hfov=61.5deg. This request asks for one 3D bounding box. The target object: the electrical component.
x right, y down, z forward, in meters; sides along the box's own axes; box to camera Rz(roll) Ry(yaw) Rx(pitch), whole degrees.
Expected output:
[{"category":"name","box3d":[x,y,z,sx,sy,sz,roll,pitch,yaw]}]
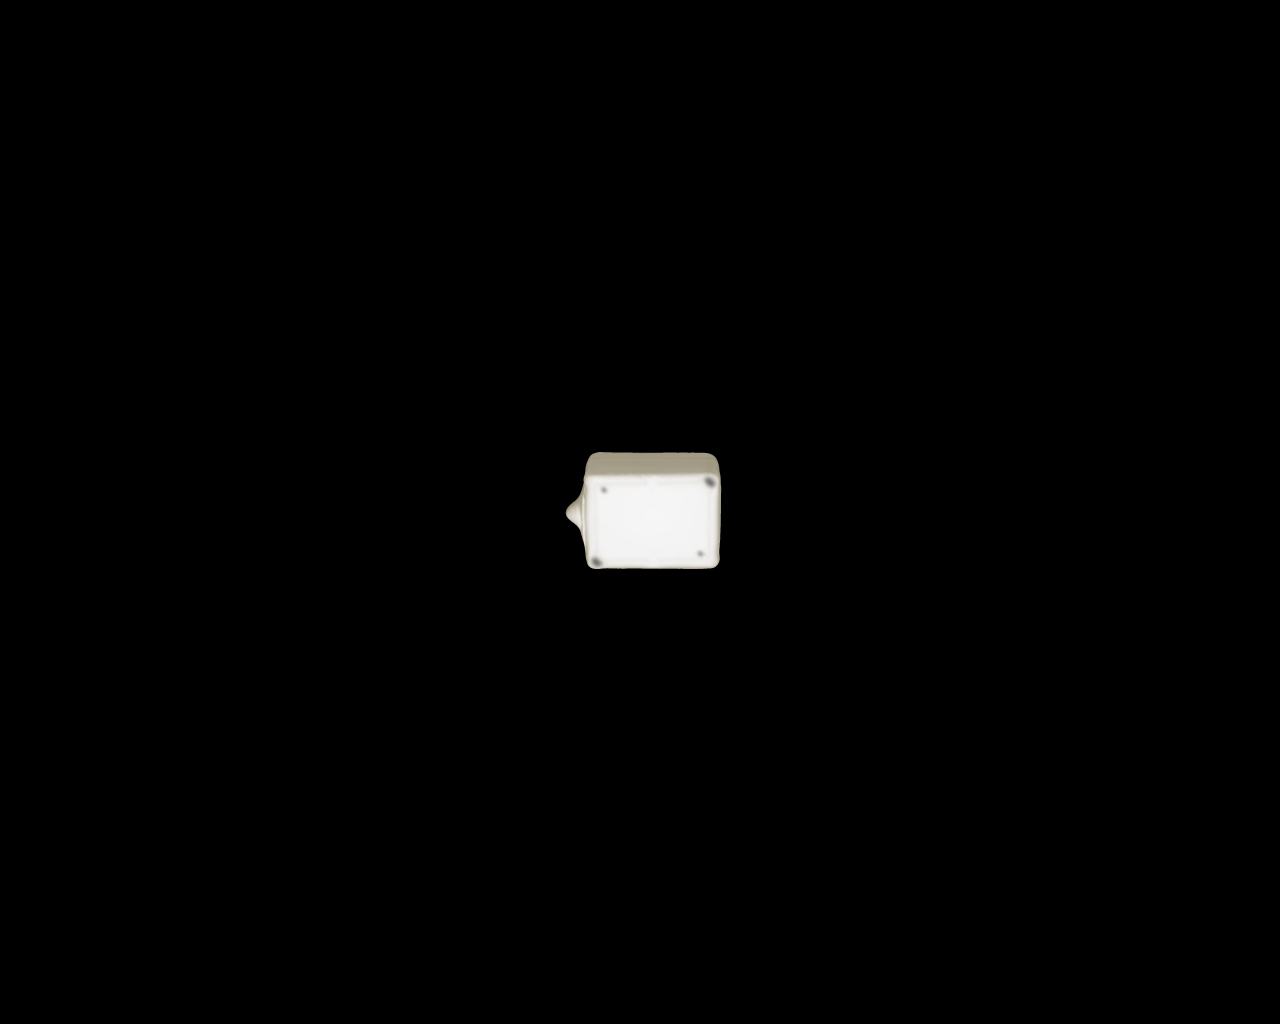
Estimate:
[{"category":"electrical component","box3d":[0.001,-0.003,0.650,0.096,0.061,0.061,0,17,0]}]
